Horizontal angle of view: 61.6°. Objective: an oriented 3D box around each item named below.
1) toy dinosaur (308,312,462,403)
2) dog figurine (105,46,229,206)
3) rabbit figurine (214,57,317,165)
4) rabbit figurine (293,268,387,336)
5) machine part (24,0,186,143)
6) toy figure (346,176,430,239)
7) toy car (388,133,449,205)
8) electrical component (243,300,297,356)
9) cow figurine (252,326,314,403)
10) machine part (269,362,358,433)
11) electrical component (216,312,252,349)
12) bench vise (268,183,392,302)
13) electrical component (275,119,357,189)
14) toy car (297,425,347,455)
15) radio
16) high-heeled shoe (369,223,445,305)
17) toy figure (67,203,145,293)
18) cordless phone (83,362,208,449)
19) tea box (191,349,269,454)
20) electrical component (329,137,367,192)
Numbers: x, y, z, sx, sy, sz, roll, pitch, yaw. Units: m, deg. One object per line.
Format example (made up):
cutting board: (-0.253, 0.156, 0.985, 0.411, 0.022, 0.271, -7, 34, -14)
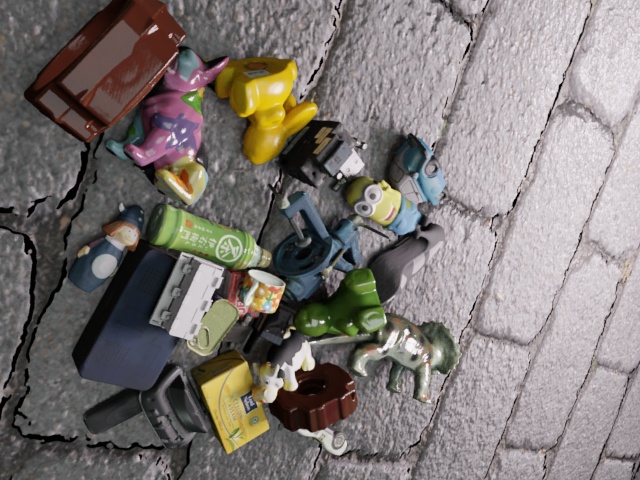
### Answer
toy dinosaur: (0.164, 0.232, 1.197, 0.404, 0.131, 0.192, 32, 69, -28)
dog figurine: (-0.209, -0.186, 0.833, 0.191, 0.109, 0.219, 43, 76, -35)
rabbit figurine: (-0.094, -0.215, 0.910, 0.162, 0.122, 0.173, -25, 130, -35)
rabbit figurine: (0.028, 0.135, 1.051, 0.170, 0.159, 0.121, -14, 80, -4)
machine part: (-0.284, -0.230, 0.711, 0.201, 0.201, 0.087, -50, 127, -10)
toy figure: (0.132, -0.064, 1.085, 0.180, 0.089, 0.082, 24, 86, -28)
toy car: (0.195, -0.133, 1.118, 0.103, 0.109, 0.161, -27, 133, 5)
electrical component: (-0.098, 0.169, 1.024, 0.047, 0.075, 0.119, 28, 84, -21)
cow figurine: (-0.076, 0.236, 1.031, 0.167, 0.068, 0.098, -35, 121, -59)
machine part: (-0.016, 0.305, 1.066, 0.179, 0.180, 0.056, -16, 110, -28)
electrical component: (-0.164, 0.168, 0.998, 0.063, 0.021, 0.094, 10, 126, -36)
bench vise: (-0.008, -0.007, 1.003, 0.224, 0.129, 0.240, -39, 130, -12)
electrical component: (-0.003, -0.154, 0.955, 0.115, 0.134, 0.058, -51, 124, -7)
toy car: (-0.016, 0.397, 1.149, 0.201, 0.074, 0.056, 43, 79, -34)
radio: (-0.294, 0.128, 0.893, 0.131, 0.073, 0.229, 30, 88, -36)
high-heeled shoe: (0.184, 0.062, 1.198, 0.248, 0.086, 0.145, -51, 157, 11)
toy figure: (-0.328, 0.011, 0.847, 0.154, 0.058, 0.064, -52, 163, -10)
cordless phone: (-0.305, 0.317, 0.951, 0.184, 0.089, 0.146, -24, 117, -13)
tea box: (-0.171, 0.307, 1.027, 0.098, 0.068, 0.169, -26, 116, -23)
electrical component: (0.050, -0.151, 1.044, 0.102, 0.045, 0.078, -44, 121, -14)
